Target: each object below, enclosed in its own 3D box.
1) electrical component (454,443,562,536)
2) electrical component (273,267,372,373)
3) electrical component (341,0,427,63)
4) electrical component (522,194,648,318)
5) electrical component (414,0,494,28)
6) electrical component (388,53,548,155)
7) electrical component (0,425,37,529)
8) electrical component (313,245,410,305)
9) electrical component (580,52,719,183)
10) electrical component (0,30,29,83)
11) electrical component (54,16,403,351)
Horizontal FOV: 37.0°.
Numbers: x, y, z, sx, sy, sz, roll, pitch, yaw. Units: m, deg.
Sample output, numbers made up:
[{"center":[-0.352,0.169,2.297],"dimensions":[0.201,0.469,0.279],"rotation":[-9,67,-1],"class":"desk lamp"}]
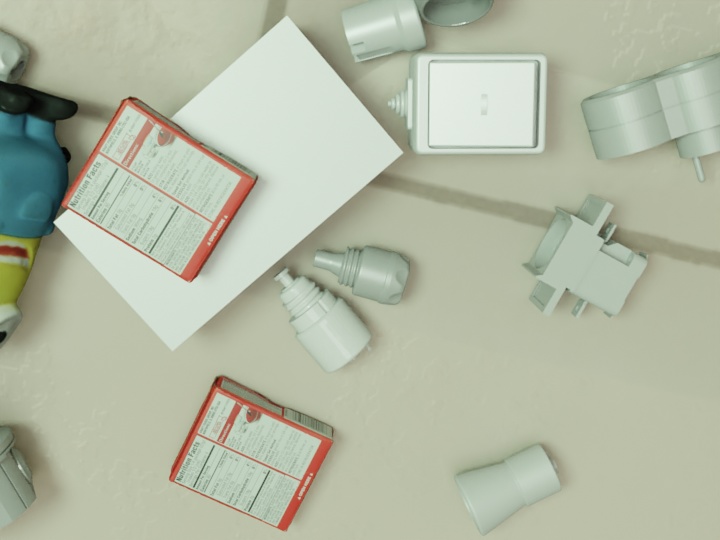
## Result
[{"center":[0.102,0.145,0.723],"dimensions":[0.065,0.044,0.044],"rotation":[-25,100,-2],"class":"electrical component"},{"center":[-0.027,0.031,0.699],"dimensions":[0.040,0.040,0.078],"rotation":[-39,98,5],"class":"electrical component"},{"center":[0.015,-0.152,0.670],"dimensions":[0.046,0.040,0.040],"rotation":[-15,100,7],"class":"electrical component"},{"center":[0.147,-0.005,0.698],"dimensions":[0.064,0.042,0.081],"rotation":[27,99,-9],"class":"electrical component"},{"center":[0.068,-0.188,0.657],"dimensions":[0.079,0.043,0.077],"rotation":[8,67,-36],"class":"electrical component"},{"center":[0.066,-0.103,0.668],"dimensions":[0.096,0.061,0.061],"rotation":[0,100,-2],"class":"electrical component"},{"center":[-0.252,0.140,0.692],"dimensions":[0.080,0.080,0.051],"rotation":[-25,105,3],"class":"electrical component"},{"center":[0.000,0.000,0.698],"dimensions":[0.061,0.035,0.035],"rotation":[15,99,-2],"class":"electrical component"},{"center":[0.215,-0.093,0.678],"dimensions":[0.138,0.052,0.073],"rotation":[-19,99,1],"class":"electrical component"},{"center":[-0.239,-0.139,0.667],"dimensions":[0.061,0.035,0.035],"rotation":[31,97,-4],"class":"electrical component"},{"center":[-0.080,-0.054,0.673],"dimensions":[0.186,0.060,0.105],"rotation":[-40,98,5],"class":"electrical component"}]
